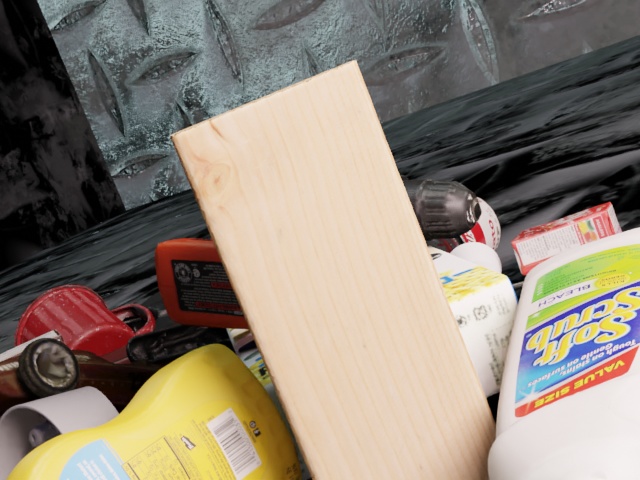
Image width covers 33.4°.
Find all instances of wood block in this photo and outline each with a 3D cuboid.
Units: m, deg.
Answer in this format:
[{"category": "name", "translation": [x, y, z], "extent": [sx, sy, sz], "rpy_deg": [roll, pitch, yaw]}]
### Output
[{"category": "wood block", "translation": [0.008, 0.028, 0.522], "extent": [0.091, 0.206, 0.090], "rpy_deg": [-23, 8, -4]}]

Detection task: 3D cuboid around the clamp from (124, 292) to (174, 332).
[{"category": "clamp", "translation": [-0.157, 0.086, 1.077], "extent": [0.209, 0.036, 0.165], "rpy_deg": [-20, 24, -39]}]

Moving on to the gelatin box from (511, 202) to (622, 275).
[{"category": "gelatin box", "translation": [0.188, -0.003, 0.810], "extent": [0.073, 0.030, 0.089], "rpy_deg": [-20, 0, 19]}]

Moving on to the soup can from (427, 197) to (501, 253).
[{"category": "soup can", "translation": [0.104, 0.003, 0.878], "extent": [0.069, 0.068, 0.102], "rpy_deg": [-17, 6, 27]}]

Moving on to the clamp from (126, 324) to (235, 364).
[{"category": "clamp", "translation": [-0.075, 0.070, 0.848], "extent": [0.120, 0.039, 0.171], "rpy_deg": [-26, -21, 11]}]

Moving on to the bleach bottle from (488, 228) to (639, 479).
[{"category": "bleach bottle", "translation": [0.131, 0.066, 0.473], "extent": [0.103, 0.068, 0.250], "rpy_deg": [-19, 12, 20]}]

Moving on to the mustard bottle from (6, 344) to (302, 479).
[{"category": "mustard bottle", "translation": [-0.095, 0.131, 0.504], "extent": [0.058, 0.096, 0.191], "rpy_deg": [-24, 5, 45]}]

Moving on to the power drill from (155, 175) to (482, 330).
[{"category": "power drill", "translation": [-0.005, 0.001, 0.713], "extent": [0.185, 0.057, 0.187], "rpy_deg": [-1, 17, 30]}]

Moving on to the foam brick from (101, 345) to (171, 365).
[{"category": "foam brick", "translation": [-0.142, 0.112, 0.882], "extent": [0.078, 0.053, 0.051], "rpy_deg": [-22, 9, -10]}]

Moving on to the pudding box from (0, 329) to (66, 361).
[{"category": "pudding box", "translation": [-0.241, 0.136, 0.849], "extent": [0.113, 0.090, 0.039], "rpy_deg": [-25, 10, -19]}]

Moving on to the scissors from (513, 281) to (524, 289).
[{"category": "scissors", "translation": [0.236, 0.003, 0.746], "extent": [0.202, 0.016, 0.096], "rpy_deg": [-13, 10, 43]}]

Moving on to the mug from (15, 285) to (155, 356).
[{"category": "mug", "translation": [-0.199, 0.092, 0.943], "extent": [0.117, 0.093, 0.082], "rpy_deg": [-25, 33, -29]}]
